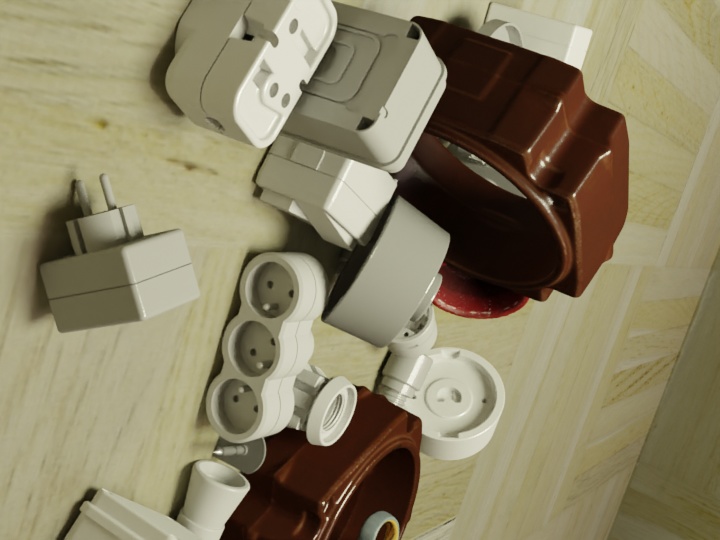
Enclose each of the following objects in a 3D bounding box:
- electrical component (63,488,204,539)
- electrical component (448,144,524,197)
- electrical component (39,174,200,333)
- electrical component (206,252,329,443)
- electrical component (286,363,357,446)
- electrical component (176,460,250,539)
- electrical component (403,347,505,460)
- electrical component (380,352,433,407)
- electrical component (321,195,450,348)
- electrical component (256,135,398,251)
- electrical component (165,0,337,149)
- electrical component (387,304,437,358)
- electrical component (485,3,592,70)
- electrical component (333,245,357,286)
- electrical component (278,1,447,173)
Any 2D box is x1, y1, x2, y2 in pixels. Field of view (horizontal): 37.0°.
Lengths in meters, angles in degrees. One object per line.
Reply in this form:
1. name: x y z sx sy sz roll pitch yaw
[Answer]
1. electrical component: -0.137 0.193 0.702 0.057 0.078 0.113 -59 154 -12
2. electrical component: 0.134 -0.100 0.977 0.099 0.100 0.048 -49 136 -35
3. electrical component: -0.132 -0.012 0.569 0.047 0.066 0.076 -25 103 -55
4. electrical component: -0.058 0.054 0.774 0.074 0.052 0.138 -2 111 -63
5. electrical component: -0.040 0.103 0.845 0.058 0.057 0.078 -65 155 -4
6. electrical component: -0.113 0.177 0.782 0.044 0.044 0.065 10 106 -65
7. electrical component: 0.088 0.138 1.075 0.108 0.108 0.060 -51 156 -31
8. electrical component: 0.039 0.106 1.024 0.078 0.040 0.040 -64 155 -8
9. electrical component: 0.025 0.006 0.788 0.108 0.060 0.108 -58 -173 11
10. electrical component: -0.021 -0.055 0.747 0.061 0.062 0.096 -64 155 -7
11. electrical component: -0.064 -0.124 0.608 0.095 0.059 0.053 -62 154 -13
12. electrical component: 0.042 0.048 0.968 0.055 0.055 0.047 -59 157 -17
13. electrical component: 0.150 -0.187 0.952 0.047 0.083 0.075 -12 121 -60
14. electrical component: 0.000 0.000 0.860 0.078 0.040 0.040 -62 154 -11
15. electrical component: -0.013 -0.114 0.655 0.078 0.113 0.057 -62 152 -10
